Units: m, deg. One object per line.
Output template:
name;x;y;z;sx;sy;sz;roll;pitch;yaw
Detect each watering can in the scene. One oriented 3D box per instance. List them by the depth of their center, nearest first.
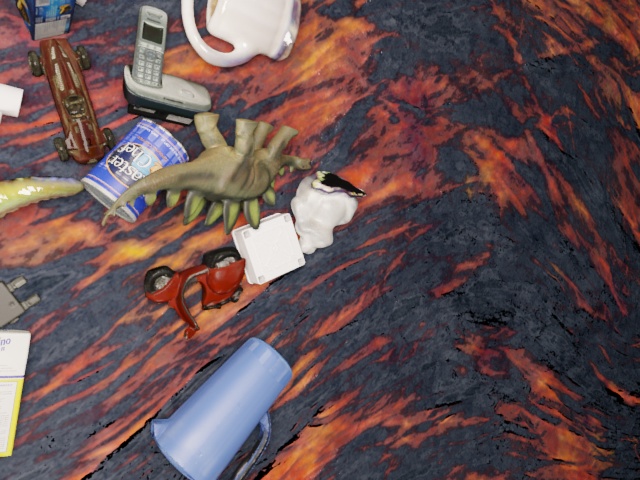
watering can;-0.132;-0.476;0.954;0.223;0.104;0.350;14;81;-31

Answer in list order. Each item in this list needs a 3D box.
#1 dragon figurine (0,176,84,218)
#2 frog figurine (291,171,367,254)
dragon figurine;-0.559;0.003;0.700;0.410;0.123;0.241;7;102;-29
frog figurine;0.003;-0.052;1.042;0.137;0.125;0.156;-1;126;-40
